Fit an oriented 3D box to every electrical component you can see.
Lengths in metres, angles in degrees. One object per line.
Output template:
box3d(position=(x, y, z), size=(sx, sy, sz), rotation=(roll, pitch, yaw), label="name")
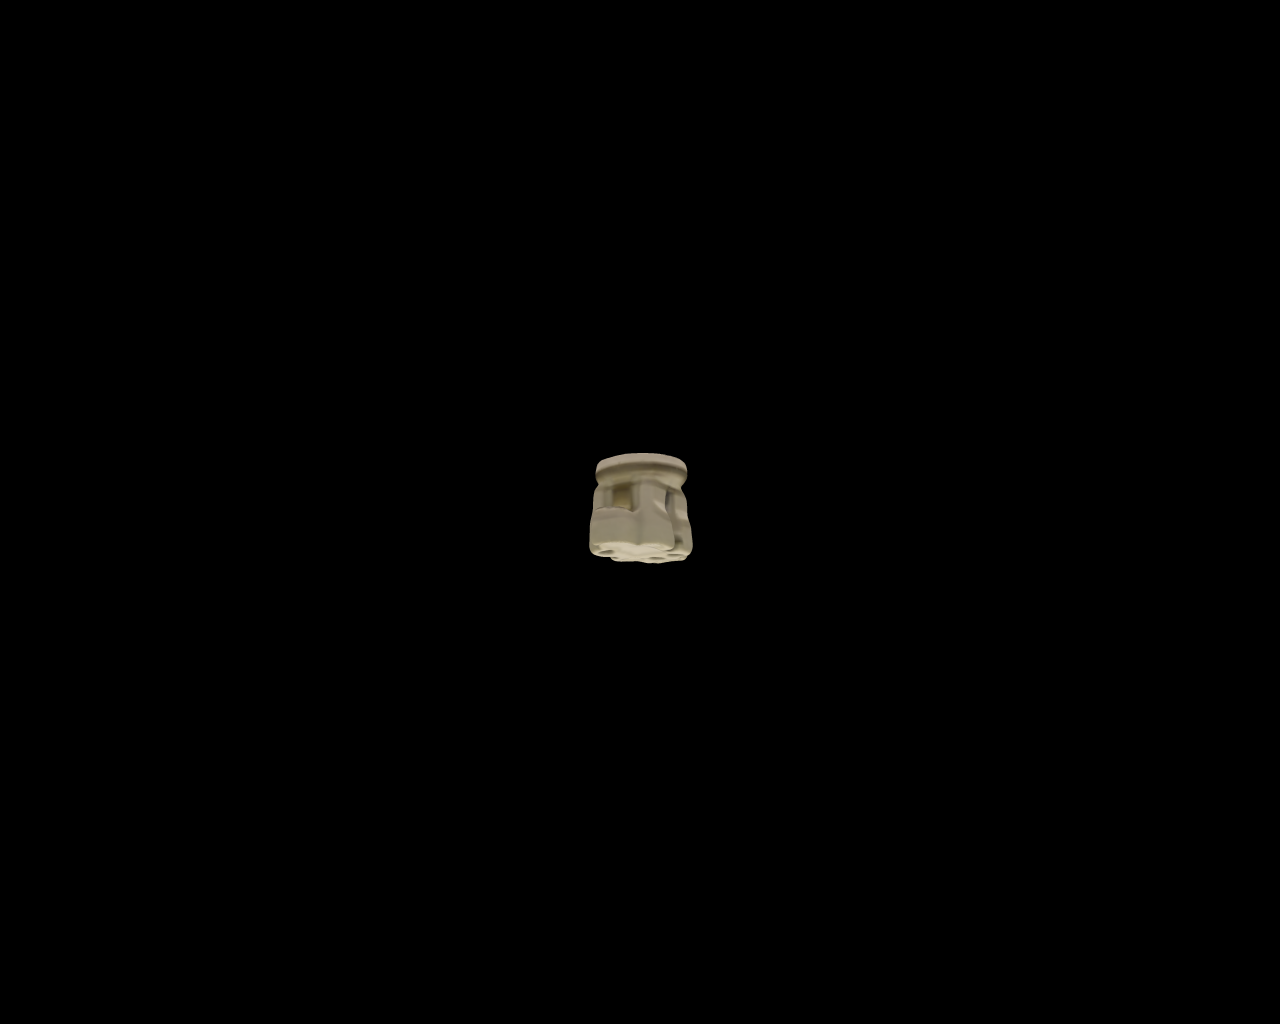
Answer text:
box3d(position=(0.001, -0.003, 0.650), size=(0.058, 0.057, 0.078), rotation=(-8, -16, 31), label="electrical component")
